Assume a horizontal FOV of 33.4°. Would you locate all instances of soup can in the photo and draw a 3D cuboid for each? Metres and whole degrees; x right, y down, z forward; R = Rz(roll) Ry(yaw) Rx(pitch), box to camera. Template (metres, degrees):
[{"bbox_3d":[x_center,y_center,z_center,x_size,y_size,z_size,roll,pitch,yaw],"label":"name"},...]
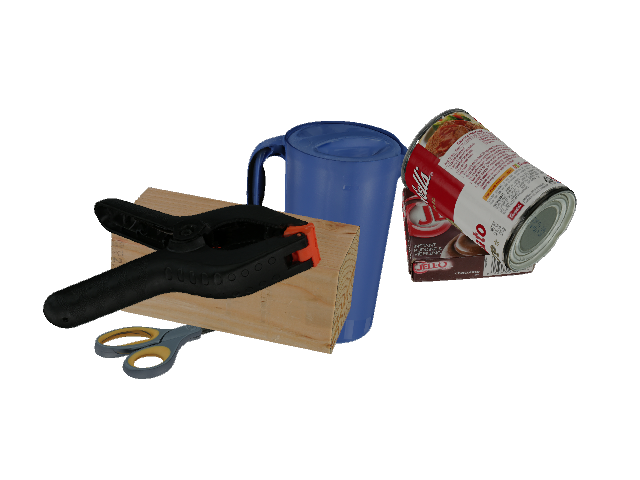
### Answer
[{"bbox_3d":[0.114,-0.035,0.725,0.068,0.069,0.102,0,35,-51],"label":"soup can"}]

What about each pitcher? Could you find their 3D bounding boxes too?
[{"bbox_3d":[0.007,-0.009,1.229,0.144,0.243,0.149,-18,33,-41],"label":"pitcher"}]

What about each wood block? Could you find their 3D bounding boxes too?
[{"bbox_3d":[-0.077,0.025,0.970,0.206,0.090,0.090,11,28,10],"label":"wood block"}]

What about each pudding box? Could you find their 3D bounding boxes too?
[{"bbox_3d":[0.134,-0.010,0.973,0.113,0.090,0.039,-3,-41,0],"label":"pudding box"}]

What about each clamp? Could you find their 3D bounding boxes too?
[{"bbox_3d":[-0.089,0.014,0.674,0.172,0.039,0.120,0,43,21],"label":"clamp"}]

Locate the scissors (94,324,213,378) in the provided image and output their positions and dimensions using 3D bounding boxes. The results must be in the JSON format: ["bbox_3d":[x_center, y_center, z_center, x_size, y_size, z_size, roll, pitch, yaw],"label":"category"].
[{"bbox_3d":[-0.140,0.110,1.152,0.201,0.016,0.096,-6,29,-23],"label":"scissors"}]
